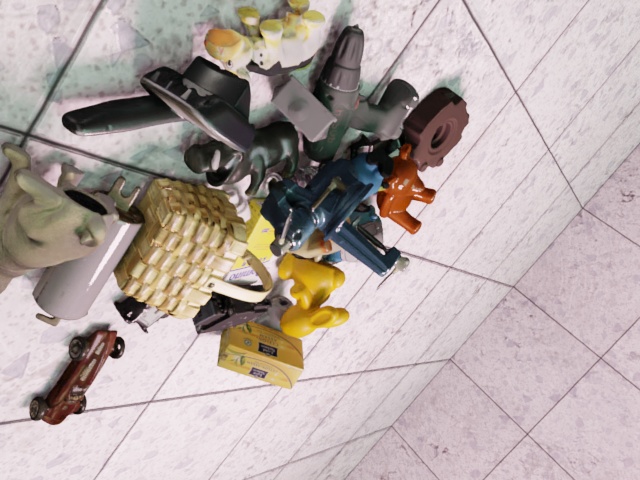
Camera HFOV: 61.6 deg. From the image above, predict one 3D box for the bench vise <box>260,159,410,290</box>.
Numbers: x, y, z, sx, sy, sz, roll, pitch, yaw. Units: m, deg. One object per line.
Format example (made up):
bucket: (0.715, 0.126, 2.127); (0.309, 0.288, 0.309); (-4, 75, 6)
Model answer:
bench vise: (0.034, -0.019, 0.844); (0.129, 0.240, 0.224); (-50, -179, 43)

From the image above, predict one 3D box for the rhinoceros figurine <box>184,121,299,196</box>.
rhinoceros figurine: (-0.109, -0.127, 0.795); (0.190, 0.073, 0.112); (-22, 144, -36)

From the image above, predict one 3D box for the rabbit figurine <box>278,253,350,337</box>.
rabbit figurine: (-0.016, 0.128, 1.124); (0.173, 0.163, 0.121); (-66, 157, 2)

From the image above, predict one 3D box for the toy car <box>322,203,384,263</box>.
toy car: (0.082, -0.003, 1.150); (0.162, 0.103, 0.109); (-25, 129, -31)

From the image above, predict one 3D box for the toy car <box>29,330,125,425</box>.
toy car: (-0.401, 0.231, 0.896); (0.202, 0.053, 0.089); (-51, 147, 13)

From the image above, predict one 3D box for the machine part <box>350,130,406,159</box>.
machine part: (0.112, -0.179, 1.049); (0.139, 0.039, 0.084); (-28, 141, -25)

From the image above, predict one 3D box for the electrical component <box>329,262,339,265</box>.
electrical component: (0.044, 0.028, 1.237); (0.094, 0.021, 0.063); (-20, 142, -39)

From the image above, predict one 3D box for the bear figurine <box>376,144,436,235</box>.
bear figurine: (0.181, -0.105, 1.108); (0.120, 0.132, 0.195); (-62, 176, -15)

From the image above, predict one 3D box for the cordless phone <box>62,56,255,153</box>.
cordless phone: (-0.181, -0.140, 0.610); (0.184, 0.147, 0.088); (-25, 136, -37)

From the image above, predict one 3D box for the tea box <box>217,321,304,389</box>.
tea box: (-0.123, 0.234, 1.123); (0.169, 0.098, 0.068); (23, 115, -19)

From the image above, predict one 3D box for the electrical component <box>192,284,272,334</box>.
electrical component: (-0.175, 0.129, 1.007); (0.115, 0.058, 0.134); (-32, 161, 32)

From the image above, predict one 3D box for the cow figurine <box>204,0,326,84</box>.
cow figurine: (-0.075, -0.248, 0.699); (0.167, 0.068, 0.098); (-28, 152, -27)

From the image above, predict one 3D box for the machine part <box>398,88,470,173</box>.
machine part: (0.242, -0.229, 1.134); (0.179, 0.056, 0.179); (-32, 147, -24)

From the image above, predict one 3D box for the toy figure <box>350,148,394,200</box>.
toy figure: (0.067, -0.106, 0.976); (0.089, 0.082, 0.180); (-19, 171, -38)

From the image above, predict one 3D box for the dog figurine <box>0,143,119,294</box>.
dog figurine: (-0.328, 0.014, 0.603); (0.121, 0.173, 0.190); (26, 99, -48)

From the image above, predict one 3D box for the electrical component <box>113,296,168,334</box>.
electrical component: (-0.270, 0.095, 0.892); (0.119, 0.048, 0.074); (-43, 151, -6)

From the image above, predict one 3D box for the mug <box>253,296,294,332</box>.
mug: (-0.104, 0.180, 1.193); (0.109, 0.081, 0.107); (-4, 121, -33)

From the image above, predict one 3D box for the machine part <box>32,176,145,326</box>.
machine part: (-0.310, 0.022, 0.720); (0.243, 0.079, 0.079); (-55, 150, 13)

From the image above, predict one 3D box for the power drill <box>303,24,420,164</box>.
power drill: (0.073, -0.232, 0.891); (0.207, 0.086, 0.231); (-16, 141, -47)

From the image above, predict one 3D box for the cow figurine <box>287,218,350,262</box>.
cow figurine: (-0.002, -0.003, 1.015); (0.127, 0.085, 0.195); (-14, 178, 27)
